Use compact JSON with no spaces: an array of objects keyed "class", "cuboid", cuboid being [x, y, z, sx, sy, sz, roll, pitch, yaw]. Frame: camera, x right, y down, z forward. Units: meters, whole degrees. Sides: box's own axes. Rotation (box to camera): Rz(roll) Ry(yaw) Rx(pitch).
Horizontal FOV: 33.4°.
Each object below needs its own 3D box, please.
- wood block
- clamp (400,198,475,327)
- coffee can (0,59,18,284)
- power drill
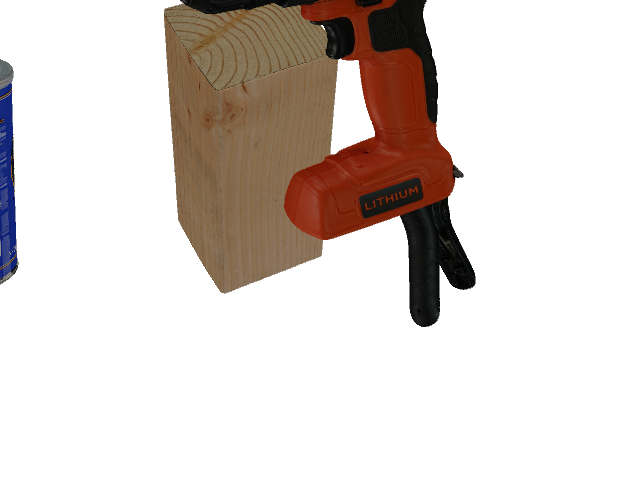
[{"class":"wood block","cuboid":[-0.051,-0.070,0.768,0.090,0.090,0.206,-20,-36,-19]},{"class":"clamp","cuboid":[0.089,-0.013,0.914,0.039,0.171,0.120,-13,17,23]},{"class":"coffee can","cuboid":[-0.254,-0.046,0.706,0.103,0.140,0.103,4,22,-2]},{"class":"power drill","cuboid":[0.012,-0.097,0.599,0.184,0.188,0.057,-18,35,-22]}]
